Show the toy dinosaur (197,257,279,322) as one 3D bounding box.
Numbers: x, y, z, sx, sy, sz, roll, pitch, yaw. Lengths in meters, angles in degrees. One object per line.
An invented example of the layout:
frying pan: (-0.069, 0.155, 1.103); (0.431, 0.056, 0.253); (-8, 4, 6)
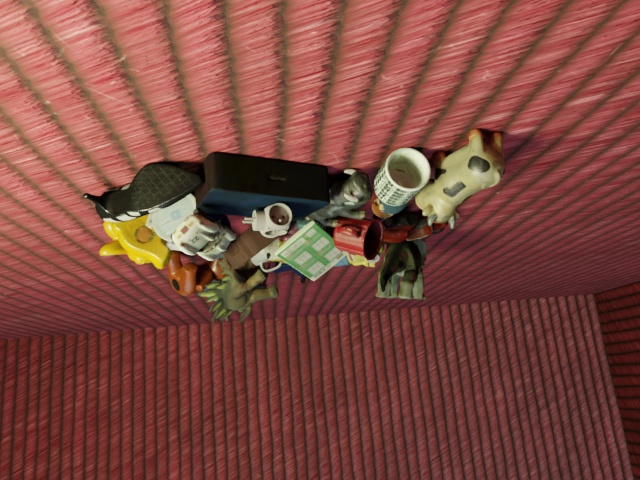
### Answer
toy dinosaur: (-0.226, 0.147, 1.499); (0.199, 0.105, 0.470); (-26, 156, -4)

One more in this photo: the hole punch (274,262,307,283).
hole punch: (-0.059, 0.037, 1.389); (0.092, 0.142, 0.115); (21, 150, -3)

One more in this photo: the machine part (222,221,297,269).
machine part: (-0.131, -0.008, 1.134); (0.179, 0.056, 0.179); (-38, -174, 4)

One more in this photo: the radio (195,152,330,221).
radio: (-0.108, -0.091, 0.982); (0.229, 0.073, 0.131); (5, 163, -28)

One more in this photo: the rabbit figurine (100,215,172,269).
rabbit figurine: (-0.394, 0.011, 1.176); (0.162, 0.122, 0.173); (3, 164, -13)

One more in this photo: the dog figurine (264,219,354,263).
dog figurine: (-0.003, -0.004, 1.285); (0.219, 0.108, 0.192); (6, 160, -44)

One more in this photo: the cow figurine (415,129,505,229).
cow figurine: (0.246, -0.100, 0.961); (0.085, 0.127, 0.195); (7, 159, -29)

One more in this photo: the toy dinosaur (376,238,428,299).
toy dinosaur: (0.213, 0.058, 1.395); (0.131, 0.192, 0.404); (-1, 172, 12)

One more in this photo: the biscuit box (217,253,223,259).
biscuit box: (-0.267, -0.004, 1.278); (0.063, 0.059, 0.202); (-9, 165, 7)

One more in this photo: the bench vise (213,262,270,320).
bench vise: (-0.277, 0.150, 1.707); (0.224, 0.129, 0.240); (5, 146, -7)

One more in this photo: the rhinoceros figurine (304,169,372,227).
rhinoceros figurine: (0.036, -0.085, 1.070); (0.112, 0.073, 0.190); (18, 158, -31)

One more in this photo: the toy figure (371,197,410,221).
toy figure: (0.147, -0.077, 1.154); (0.064, 0.057, 0.154); (5, 168, -13)

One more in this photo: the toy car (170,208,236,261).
toy car: (-0.207, -0.005, 0.979); (0.073, 0.056, 0.201); (-46, 168, 1)

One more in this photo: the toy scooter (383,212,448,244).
toy scooter: (0.222, -0.042, 1.276); (0.184, 0.075, 0.135); (-8, 165, -3)

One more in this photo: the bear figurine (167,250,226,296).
bear figurine: (-0.320, 0.076, 1.506); (0.196, 0.120, 0.131); (-25, 135, -37)

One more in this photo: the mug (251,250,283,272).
mug: (-0.122, 0.019, 1.345); (0.107, 0.109, 0.080); (-22, 159, 9)

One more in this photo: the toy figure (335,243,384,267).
toy figure: (0.084, 0.025, 1.462); (0.180, 0.089, 0.082); (-9, 144, 19)

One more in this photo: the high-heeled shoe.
high-heeled shoe: (-0.304, -0.074, 0.973); (0.249, 0.086, 0.145); (-4, 169, 12)
